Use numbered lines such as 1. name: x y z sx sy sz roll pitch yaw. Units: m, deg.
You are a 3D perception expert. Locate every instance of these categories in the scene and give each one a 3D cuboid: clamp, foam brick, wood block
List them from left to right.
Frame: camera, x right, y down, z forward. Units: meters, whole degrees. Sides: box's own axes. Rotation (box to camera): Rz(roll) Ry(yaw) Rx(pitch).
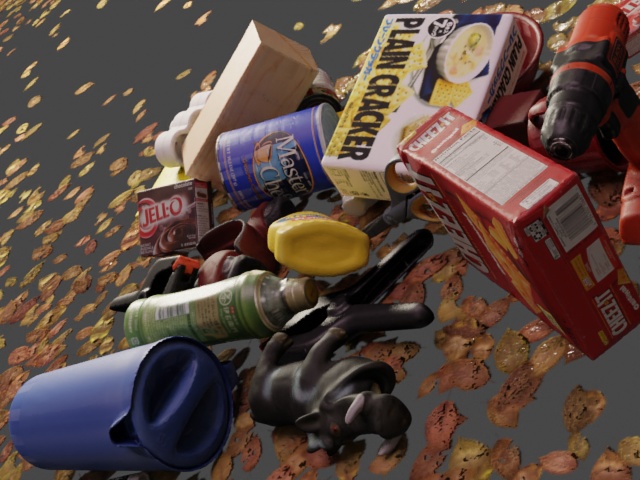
1. clamp: -0.194 0.086 1.242 0.172 0.039 0.120 -42 52 40
2. wood block: -0.096 -0.170 1.414 0.206 0.090 0.091 -57 24 21
3. clamp: 0.033 0.068 1.091 0.210 0.036 0.164 -26 22 26
4. foam brick: 0.213 -0.108 1.098 0.053 0.078 0.051 -4 46 44

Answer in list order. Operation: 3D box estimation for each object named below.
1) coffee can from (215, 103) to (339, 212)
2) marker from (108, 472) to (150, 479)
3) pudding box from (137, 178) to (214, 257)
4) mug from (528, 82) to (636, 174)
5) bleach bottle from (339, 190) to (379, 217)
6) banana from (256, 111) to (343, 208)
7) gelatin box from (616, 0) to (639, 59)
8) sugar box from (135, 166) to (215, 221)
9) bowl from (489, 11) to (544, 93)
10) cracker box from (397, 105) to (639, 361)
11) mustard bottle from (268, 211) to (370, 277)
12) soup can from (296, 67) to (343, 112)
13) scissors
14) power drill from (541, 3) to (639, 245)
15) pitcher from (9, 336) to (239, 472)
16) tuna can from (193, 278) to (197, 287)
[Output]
1. coffee can: -0.043 -0.100 1.309 0.140 0.102 0.102 -14 37 17
2. marker: -0.230 0.263 1.123 0.121 0.020 0.020 -18 36 30
3. pudding box: -0.191 -0.028 1.409 0.114 0.039 0.090 -10 82 36
4. mug: 0.249 -0.109 1.033 0.082 0.117 0.093 -7 73 48
5. bleach bottle: 0.072 -0.130 1.264 0.103 0.068 0.250 113 178 -49
6. banana: -0.013 -0.115 1.385 0.198 0.037 0.070 -34 30 7
7. gelatin box: 0.355 -0.246 1.180 0.089 0.030 0.073 -34 31 7
8. sugar box: -0.187 -0.089 1.525 0.094 0.048 0.176 -14 39 34
9. bowl: 0.191 -0.192 1.243 0.162 0.055 0.162 -20 42 19
10. cracker box: 0.170 -0.011 0.930 0.072 0.164 0.214 -38 30 -5
11. mustard bottle: -0.008 0.001 1.164 0.096 0.058 0.192 1 5 -7
12. soup can: -0.009 -0.187 1.447 0.068 0.068 0.102 -32 31 10
13. scissors: 0.069 -0.041 1.107 0.202 0.096 0.016 -12 34 53
14. power drill: 0.255 -0.085 0.917 0.057 0.187 0.184 -8 40 38
15. pitcher: -0.210 0.179 1.128 0.243 0.149 0.145 -14 53 40
16. tuna can: -0.176 0.068 1.314 0.086 0.033 0.086 -27 32 18
